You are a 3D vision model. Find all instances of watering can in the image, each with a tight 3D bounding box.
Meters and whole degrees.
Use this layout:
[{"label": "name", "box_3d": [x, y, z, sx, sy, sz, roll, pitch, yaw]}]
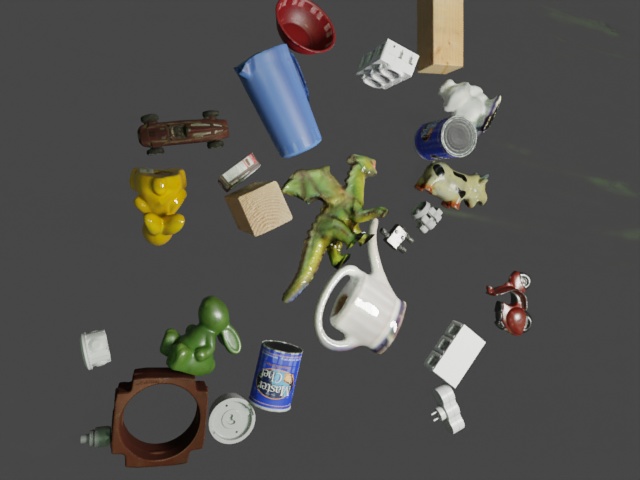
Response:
[{"label": "watering can", "box_3d": [0.127, 0.134, 1.302, 0.223, 0.103, 0.352, 35, 74, -14]}]

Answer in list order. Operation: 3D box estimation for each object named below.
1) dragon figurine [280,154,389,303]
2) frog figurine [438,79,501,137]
[{"label": "dragon figurine", "box_3d": [0.004, -0.063, 1.252, 0.414, 0.120, 0.245, -39, 77, -15]}, {"label": "frog figurine", "box_3d": [0.386, -0.352, 1.380, 0.160, 0.122, 0.137, 28, 94, 18]}]
